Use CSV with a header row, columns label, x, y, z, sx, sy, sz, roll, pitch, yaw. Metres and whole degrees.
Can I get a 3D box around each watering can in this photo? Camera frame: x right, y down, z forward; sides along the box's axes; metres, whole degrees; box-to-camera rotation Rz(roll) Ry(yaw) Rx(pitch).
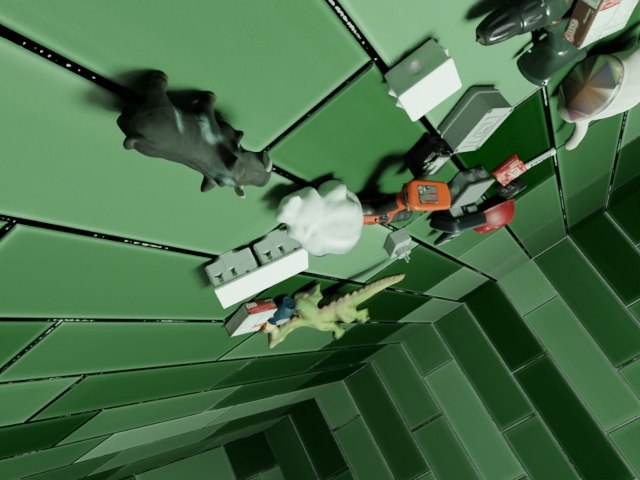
label,x,y,z,sx,sy,sz,roll,pitch,yaw
watering can,0.590,-0.294,1.092,0.226,0.105,0.340,-16,153,-29

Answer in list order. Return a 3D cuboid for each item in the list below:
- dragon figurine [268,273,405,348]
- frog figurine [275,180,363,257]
label,x,y,z,sx,sy,sz,roll,pitch,yaw
dragon figurine,0.023,0.176,1.414,0.407,0.124,0.240,-38,149,15
frog figurine,0.003,-0.045,0.887,0.138,0.123,0.157,-62,148,-8
